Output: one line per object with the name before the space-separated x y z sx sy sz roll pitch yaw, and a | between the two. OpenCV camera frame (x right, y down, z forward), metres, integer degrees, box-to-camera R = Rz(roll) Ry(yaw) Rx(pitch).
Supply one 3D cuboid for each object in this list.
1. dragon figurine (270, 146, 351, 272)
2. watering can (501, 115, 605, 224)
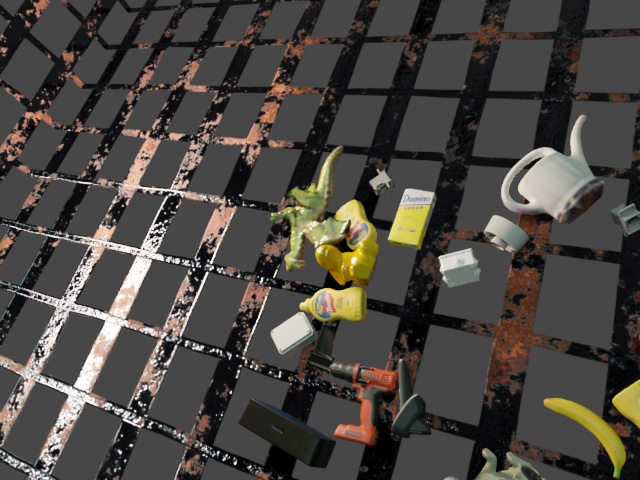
dragon figurine | 0.005 -0.079 1.575 0.246 0.409 0.121 42 7 31
watering can | 0.655 -0.180 1.374 0.228 0.348 0.102 47 -3 34
